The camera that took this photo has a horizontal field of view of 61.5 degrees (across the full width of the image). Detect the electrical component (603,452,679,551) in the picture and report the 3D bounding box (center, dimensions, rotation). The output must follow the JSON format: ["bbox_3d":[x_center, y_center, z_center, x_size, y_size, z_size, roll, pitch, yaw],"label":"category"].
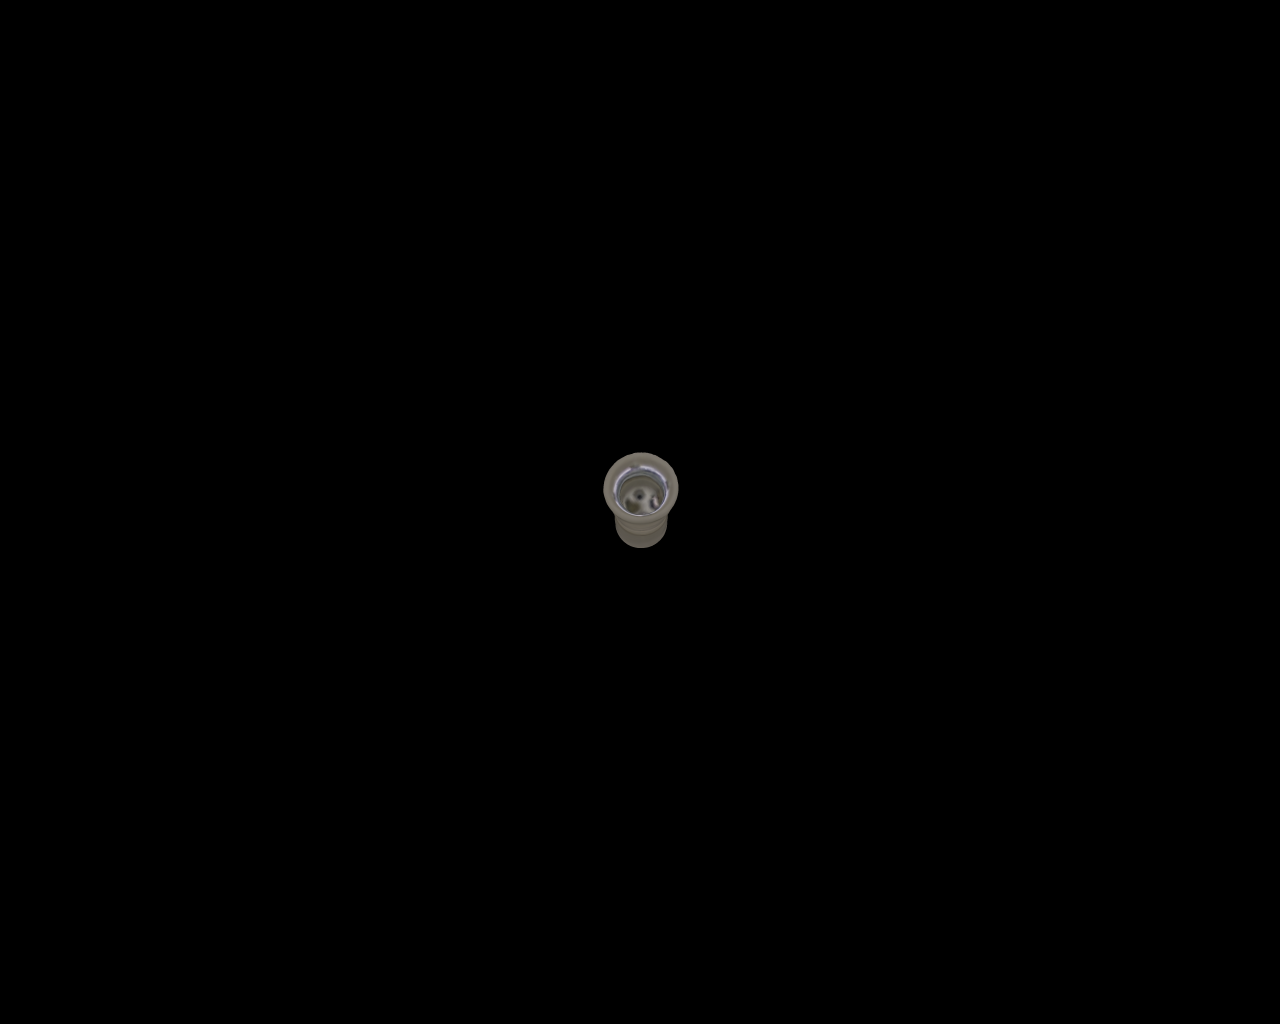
[{"bbox_3d":[0.001,-0.003,0.650,0.044,0.044,0.065,0,-23,0],"label":"electrical component"}]
